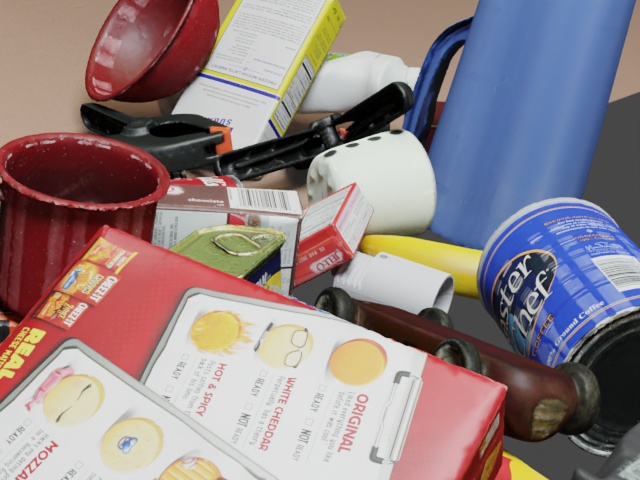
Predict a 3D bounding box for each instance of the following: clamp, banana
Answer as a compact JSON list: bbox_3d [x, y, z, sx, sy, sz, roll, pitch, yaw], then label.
[{"bbox_3d":[0.000,-0.082,0.897,0.164,0.036,0.210,-20,-1,4],"label":"clamp"},{"bbox_3d":[0.127,0.025,0.772,0.197,0.037,0.069,7,8,-3],"label":"banana"},{"bbox_3d":[-0.151,-0.086,0.892,0.171,0.039,0.120,0,36,8],"label":"clamp"}]

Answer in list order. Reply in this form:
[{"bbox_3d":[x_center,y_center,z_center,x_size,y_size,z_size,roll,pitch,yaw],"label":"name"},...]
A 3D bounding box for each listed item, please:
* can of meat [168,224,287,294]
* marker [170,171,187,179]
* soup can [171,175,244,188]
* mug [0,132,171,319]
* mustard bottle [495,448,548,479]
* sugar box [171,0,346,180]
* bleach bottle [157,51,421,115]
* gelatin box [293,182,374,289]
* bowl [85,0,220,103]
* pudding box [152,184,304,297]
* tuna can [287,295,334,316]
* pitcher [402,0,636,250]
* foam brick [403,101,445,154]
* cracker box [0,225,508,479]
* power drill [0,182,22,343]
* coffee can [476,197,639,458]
[{"bbox_3d":[-0.056,0.045,0.603,0.057,0.084,0.102,4,18,17],"label":"can of meat"},{"bbox_3d":[-0.109,-0.030,0.839,0.020,0.020,0.121,0,26,-14],"label":"marker"},{"bbox_3d":[-0.106,-0.008,0.734,0.102,0.068,0.069,-6,28,-27],"label":"soup can"},{"bbox_3d":[-0.144,-0.003,0.579,0.117,0.081,0.093,-3,30,-30],"label":"mug"},{"bbox_3d":[0.067,0.130,0.503,0.192,0.058,0.096,27,31,37],"label":"mustard bottle"},{"bbox_3d":[-0.057,-0.147,0.947,0.093,0.176,0.048,21,-14,25],"label":"sugar box"},{"bbox_3d":[-0.022,-0.150,1.012,0.251,0.068,0.102,5,23,18],"label":"bleach bottle"},{"bbox_3d":[-0.005,0.001,0.747,0.073,0.030,0.089,-28,15,22],"label":"gelatin box"},{"bbox_3d":[-0.139,-0.180,0.949,0.055,0.162,0.162,32,10,-34],"label":"bowl"},{"bbox_3d":[-0.071,0.013,0.676,0.113,0.090,0.039,4,27,-9],"label":"pudding box"},{"bbox_3d":[-0.018,0.075,0.564,0.034,0.086,0.086,22,29,24],"label":"tuna can"},{"bbox_3d":[0.155,-0.119,0.833,0.149,0.243,0.145,12,22,-3],"label":"pitcher"},{"bbox_3d":[0.109,-0.094,0.995,0.053,0.051,0.078,2,25,-7],"label":"foam brick"},{"bbox_3d":[-0.051,0.101,0.452,0.214,0.072,0.164,20,56,24],"label":"cracker box"},{"bbox_3d":[-0.214,0.027,0.650,0.184,0.057,0.188,3,28,-18],"label":"power drill"},{"bbox_3d":[0.165,0.049,0.648,0.102,0.103,0.140,1,26,-12],"label":"coffee can"}]
